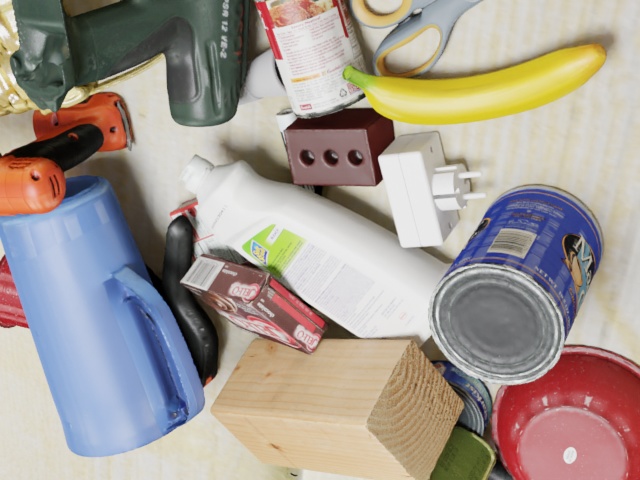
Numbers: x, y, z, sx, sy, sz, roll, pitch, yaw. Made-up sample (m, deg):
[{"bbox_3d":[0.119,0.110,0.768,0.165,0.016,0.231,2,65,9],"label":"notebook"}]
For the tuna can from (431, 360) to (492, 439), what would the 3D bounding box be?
[{"bbox_3d":[0.114,0.154,0.982,0.086,0.033,0.086,12,121,21],"label":"tuna can"}]

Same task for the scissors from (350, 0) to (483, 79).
[{"bbox_3d":[0.100,-0.198,0.805,0.096,0.016,0.202,46,127,-3],"label":"scissors"}]

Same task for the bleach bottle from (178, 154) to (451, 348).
[{"bbox_3d":[-0.006,0.001,0.917,0.251,0.068,0.103,33,130,-3],"label":"bleach bottle"}]

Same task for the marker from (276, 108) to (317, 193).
[{"bbox_3d":[-0.015,-0.056,0.941,0.020,0.020,0.121,-3,115,28],"label":"marker"}]

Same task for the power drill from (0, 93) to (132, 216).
[{"bbox_3d":[-0.272,-0.074,0.959,0.185,0.187,0.057,3,119,24],"label":"power drill"}]

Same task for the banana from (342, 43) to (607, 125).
[{"bbox_3d":[0.119,-0.115,0.814,0.198,0.069,0.037,-4,74,20],"label":"banana"}]

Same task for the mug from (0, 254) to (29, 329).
[{"bbox_3d":[-0.276,0.060,1.106,0.081,0.093,0.117,12,152,16],"label":"mug"}]

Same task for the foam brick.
[{"bbox_3d":[0.018,-0.078,0.891,0.078,0.051,0.053,2,117,26],"label":"foam brick"}]

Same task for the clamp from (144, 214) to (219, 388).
[{"bbox_3d":[-0.159,0.057,1.061,0.165,0.036,0.210,12,129,41],"label":"clamp"}]

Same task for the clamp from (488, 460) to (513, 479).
[{"bbox_3d":[0.181,0.254,0.997,0.172,0.039,0.120,2,103,28],"label":"clamp"}]

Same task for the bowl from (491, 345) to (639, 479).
[{"bbox_3d":[0.218,0.174,0.905,0.162,0.055,0.162,6,106,22],"label":"bowl"}]

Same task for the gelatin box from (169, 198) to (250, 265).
[{"bbox_3d":[-0.088,-0.011,0.998,0.089,0.030,0.073,-20,105,37],"label":"gelatin box"}]

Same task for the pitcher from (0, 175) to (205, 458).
[{"bbox_3d":[-0.201,0.068,0.985,0.149,0.145,0.243,-16,109,0],"label":"pitcher"}]

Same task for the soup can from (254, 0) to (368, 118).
[{"bbox_3d":[-0.005,-0.157,0.850,0.069,0.068,0.102,-7,113,30],"label":"soup can"}]

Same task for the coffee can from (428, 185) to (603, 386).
[{"bbox_3d":[0.154,0.032,0.826,0.103,0.140,0.103,12,121,21],"label":"coffee can"}]

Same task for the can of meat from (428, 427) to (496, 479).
[{"bbox_3d":[0.105,0.224,0.939,0.057,0.102,0.084,35,124,6],"label":"can of meat"}]

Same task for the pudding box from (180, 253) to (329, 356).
[{"bbox_3d":[-0.059,0.057,0.960,0.114,0.039,0.090,16,158,50],"label":"pudding box"}]

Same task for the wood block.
[{"bbox_3d":[0.011,0.149,0.951,0.207,0.090,0.090,-5,134,47],"label":"wood block"}]
